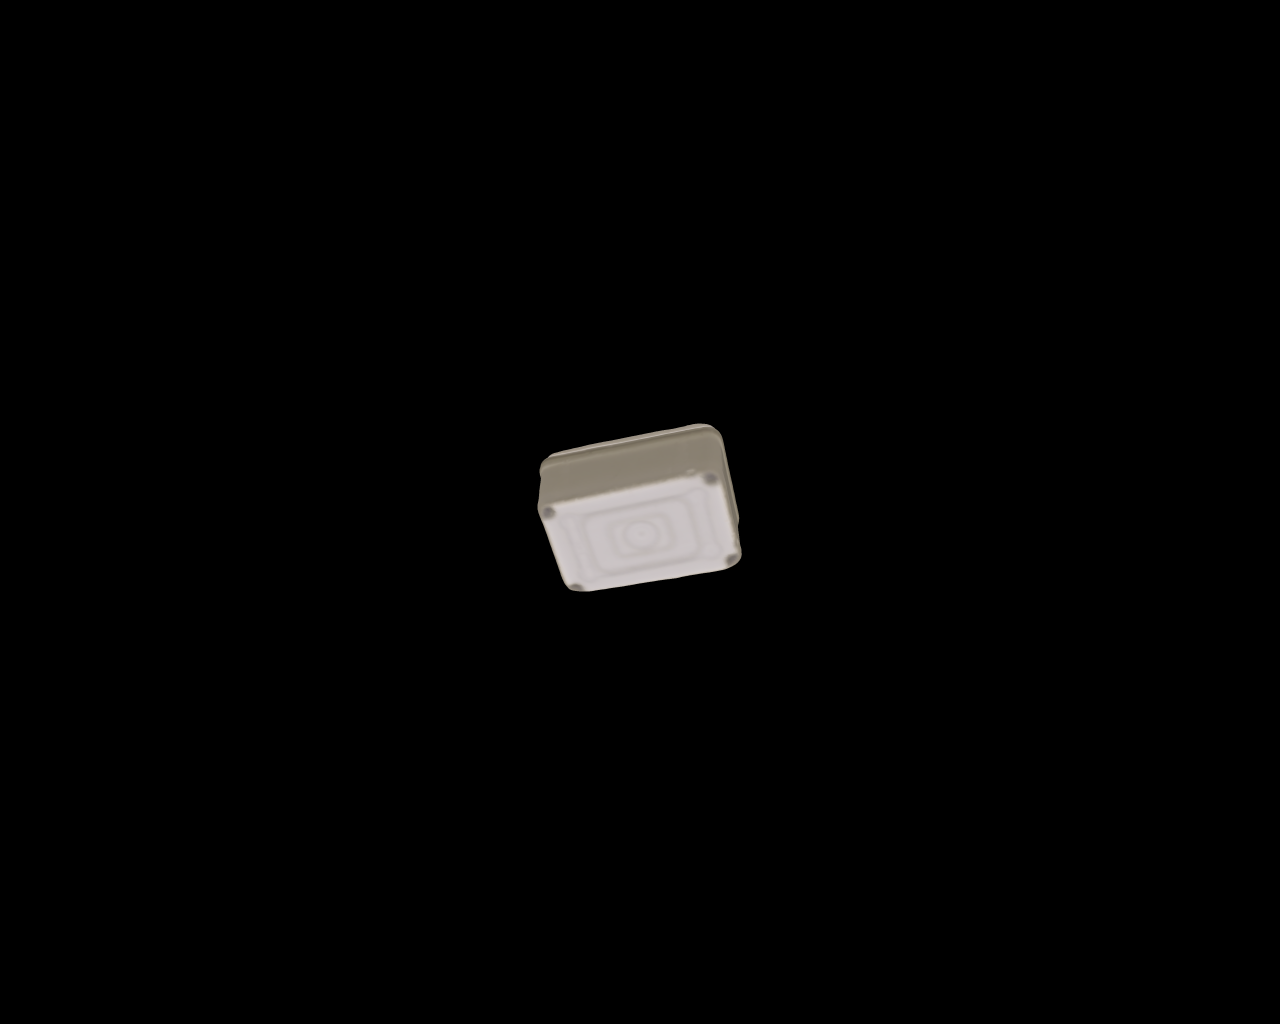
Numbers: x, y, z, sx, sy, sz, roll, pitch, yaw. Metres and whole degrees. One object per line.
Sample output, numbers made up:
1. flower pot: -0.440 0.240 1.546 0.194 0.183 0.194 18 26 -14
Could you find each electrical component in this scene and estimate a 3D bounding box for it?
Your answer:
1. electrical component: 0.001 -0.003 0.650 0.113 0.078 0.057 -10 36 8
